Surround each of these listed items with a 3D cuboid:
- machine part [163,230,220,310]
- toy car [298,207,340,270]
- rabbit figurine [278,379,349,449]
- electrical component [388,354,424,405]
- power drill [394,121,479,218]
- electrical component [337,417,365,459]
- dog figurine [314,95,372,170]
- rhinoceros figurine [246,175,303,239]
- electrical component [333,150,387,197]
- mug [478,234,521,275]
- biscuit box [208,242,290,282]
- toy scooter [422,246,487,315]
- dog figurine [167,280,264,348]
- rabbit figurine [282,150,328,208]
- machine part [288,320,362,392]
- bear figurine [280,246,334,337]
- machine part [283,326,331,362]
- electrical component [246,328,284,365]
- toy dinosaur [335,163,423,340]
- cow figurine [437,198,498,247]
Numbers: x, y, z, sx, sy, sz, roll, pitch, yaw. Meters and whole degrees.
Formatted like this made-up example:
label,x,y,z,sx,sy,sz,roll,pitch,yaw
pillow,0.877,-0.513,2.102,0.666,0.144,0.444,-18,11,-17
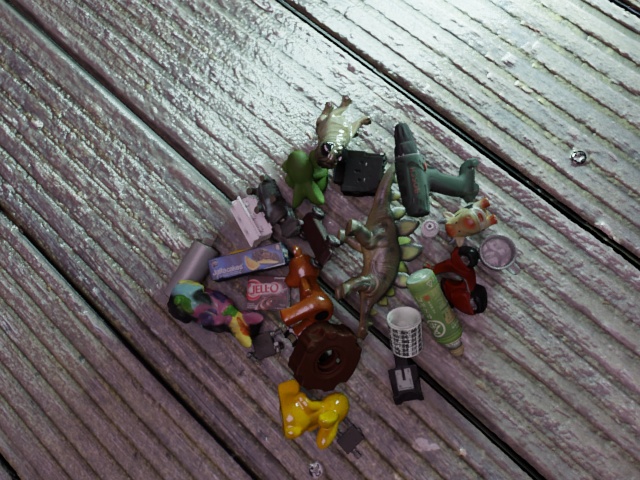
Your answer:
label,x,y,z,sx,sy,sz,roll,pitch,yaw
machine part,-0.341,0.085,1.433,0.079,0.079,0.243,29,87,14
toy car,-0.003,-0.004,1.339,0.089,0.053,0.202,-52,34,16
rabbit figurine,-0.008,0.406,1.280,0.173,0.162,0.121,-4,109,-16
electrical component,0.202,0.328,1.292,0.075,0.047,0.119,-16,49,7
power drill,0.278,-0.168,1.294,0.207,0.086,0.232,3,80,-23
electrical component,0.076,0.483,1.312,0.063,0.021,0.094,-44,75,2
dog figurine,0.019,-0.248,1.351,0.121,0.172,0.190,37,65,-11
rhinoceros figurine,-0.115,-0.083,1.393,0.073,0.112,0.190,-41,59,15
electrical component,0.102,-0.170,1.389,0.134,0.058,0.115,4,80,12
mug,0.423,0.039,1.264,0.110,0.107,0.081,38,92,11
biscuit box,-0.182,0.058,1.373,0.203,0.063,0.059,-14,83,9
toy scooter,0.317,0.097,1.275,0.135,0.075,0.183,-4,115,32
dog figurine,-0.252,0.189,1.352,0.219,0.191,0.108,19,79,29
rabbit figurine,-0.047,-0.159,1.360,0.121,0.170,0.159,-8,79,11
machine part,0.014,0.277,1.272,0.179,0.179,0.056,-51,35,1
bear figurine,-0.047,0.121,1.314,0.132,0.120,0.196,-32,52,1
machine part,-0.030,0.266,1.347,0.139,0.084,0.039,35,59,6
electrical component,-0.139,0.275,1.377,0.102,0.045,0.078,-17,80,9
toy dinosaur,0.143,0.009,1.305,0.198,0.105,0.471,7,88,-17
cow figurine,0.340,-0.042,1.248,0.127,0.195,0.085,-27,87,8
